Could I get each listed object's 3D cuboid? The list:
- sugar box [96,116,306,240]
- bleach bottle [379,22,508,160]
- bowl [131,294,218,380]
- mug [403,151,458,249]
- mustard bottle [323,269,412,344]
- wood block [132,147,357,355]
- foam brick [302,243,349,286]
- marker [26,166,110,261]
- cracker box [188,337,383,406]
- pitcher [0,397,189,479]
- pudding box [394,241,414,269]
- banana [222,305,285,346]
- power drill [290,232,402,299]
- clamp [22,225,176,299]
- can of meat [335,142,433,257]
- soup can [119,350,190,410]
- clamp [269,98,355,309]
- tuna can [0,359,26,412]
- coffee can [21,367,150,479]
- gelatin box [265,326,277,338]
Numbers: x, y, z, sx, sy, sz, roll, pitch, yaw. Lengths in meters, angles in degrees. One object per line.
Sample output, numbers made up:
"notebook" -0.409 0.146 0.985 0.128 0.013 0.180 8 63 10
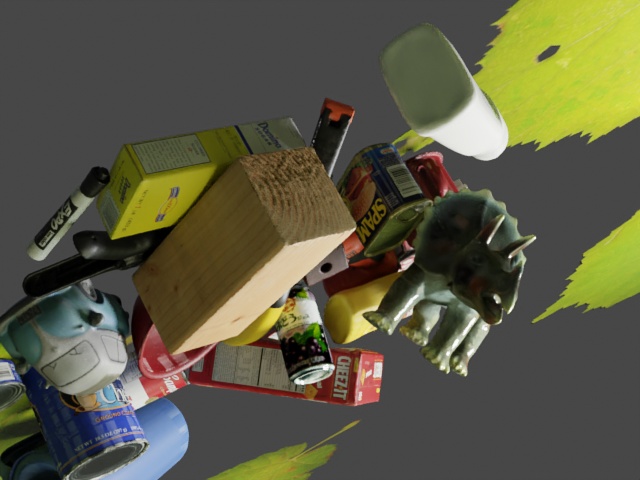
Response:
"sugar box" -0.104 -0.056 0.950 0.175 0.048 0.093 -13 155 -36
"bleach bottle" 0.138 -0.122 1.031 0.068 0.102 0.250 -31 160 15
"bowl" -0.149 0.072 1.150 0.162 0.055 0.162 -40 155 -24
"mug" 0.123 -0.048 1.226 0.093 0.081 0.117 -21 159 -20
"mustard bottle" 0.102 0.070 1.351 0.191 0.058 0.096 -20 157 -23
"wood block" -0.074 0.013 0.966 0.090 0.090 0.206 -13 158 -44
"foam brick" -0.008 0.001 1.174 0.053 0.051 0.078 -26 134 -10
"marker" -0.216 -0.023 0.917 0.020 0.020 0.121 -4 149 -50
"cracker box" -0.039 0.160 1.353 0.214 0.072 0.164 6 175 13
"pitcher" -0.287 0.287 1.394 0.145 0.149 0.242 -31 179 29
"pudding box" 0.108 0.022 1.444 0.089 0.039 0.114 -12 155 -39
"banana" -0.078 0.076 1.228 0.037 0.069 0.198 -33 174 -43
"power drill" 0.015 0.031 1.314 0.184 0.057 0.187 -29 162 9
"clamp" -0.183 0.006 0.993 0.171 0.039 0.120 -22 178 -36
"can of meat" 0.065 -0.045 1.153 0.057 0.084 0.102 -17 157 -30
"soup can" -0.221 0.169 1.314 0.102 0.068 0.068 -25 160 -8
"clamp" -0.011 -0.043 1.016 0.036 0.164 0.210 17 141 -4
"tuna can" -0.364 0.163 1.152 0.086 0.034 0.086 -26 160 -10
"coffee can" -0.265 0.188 1.191 0.102 0.140 0.103 -25 160 -10
"gelatin box" -0.067 0.129 1.485 0.089 0.030 0.073 -35 158 17
